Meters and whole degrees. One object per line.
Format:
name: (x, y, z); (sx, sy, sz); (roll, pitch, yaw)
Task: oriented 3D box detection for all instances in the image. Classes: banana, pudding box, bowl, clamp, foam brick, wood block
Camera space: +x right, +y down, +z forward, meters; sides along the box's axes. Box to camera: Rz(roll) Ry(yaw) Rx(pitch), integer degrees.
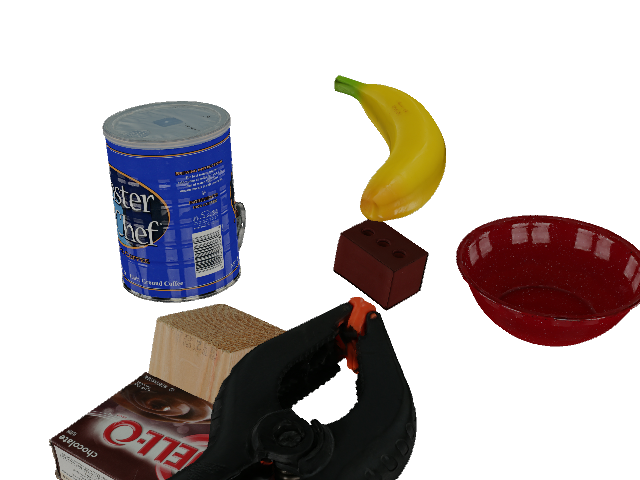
banana: (0.051, -0.061, 0.717); (0.069, 0.037, 0.198); (-2, 29, -4)
pudding box: (-0.102, 0.138, 0.685); (0.114, 0.039, 0.089); (17, 33, 31)
bowl: (0.193, 0.041, 0.900); (0.162, 0.055, 0.162); (1, 32, -1)
clamp: (-0.005, 0.090, 0.390); (0.120, 0.039, 0.171); (26, 50, 18)
foam brick: (0.060, 0.022, 1.064); (0.052, 0.051, 0.078); (-27, 49, -36)
wood block: (-0.100, 0.171, 0.946); (0.090, 0.206, 0.090); (21, 18, 33)

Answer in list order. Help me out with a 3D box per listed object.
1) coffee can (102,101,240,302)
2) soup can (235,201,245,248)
coffee can: (-0.121, -0.034, 0.886); (0.103, 0.140, 0.103); (-2, 25, 1)
soup can: (-0.140, -0.018, 1.158); (0.102, 0.068, 0.068); (11, 3, 13)
